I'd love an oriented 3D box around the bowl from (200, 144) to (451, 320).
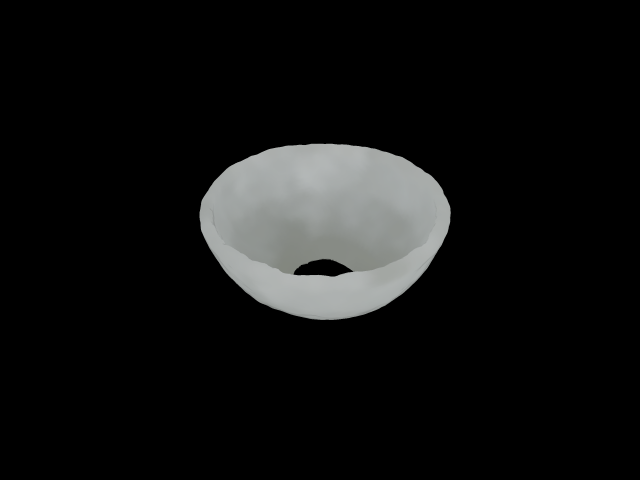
[{"bbox_3d":[0.004,0.001,0.400,0.167,0.075,0.167,0,37,0],"label":"bowl"}]
